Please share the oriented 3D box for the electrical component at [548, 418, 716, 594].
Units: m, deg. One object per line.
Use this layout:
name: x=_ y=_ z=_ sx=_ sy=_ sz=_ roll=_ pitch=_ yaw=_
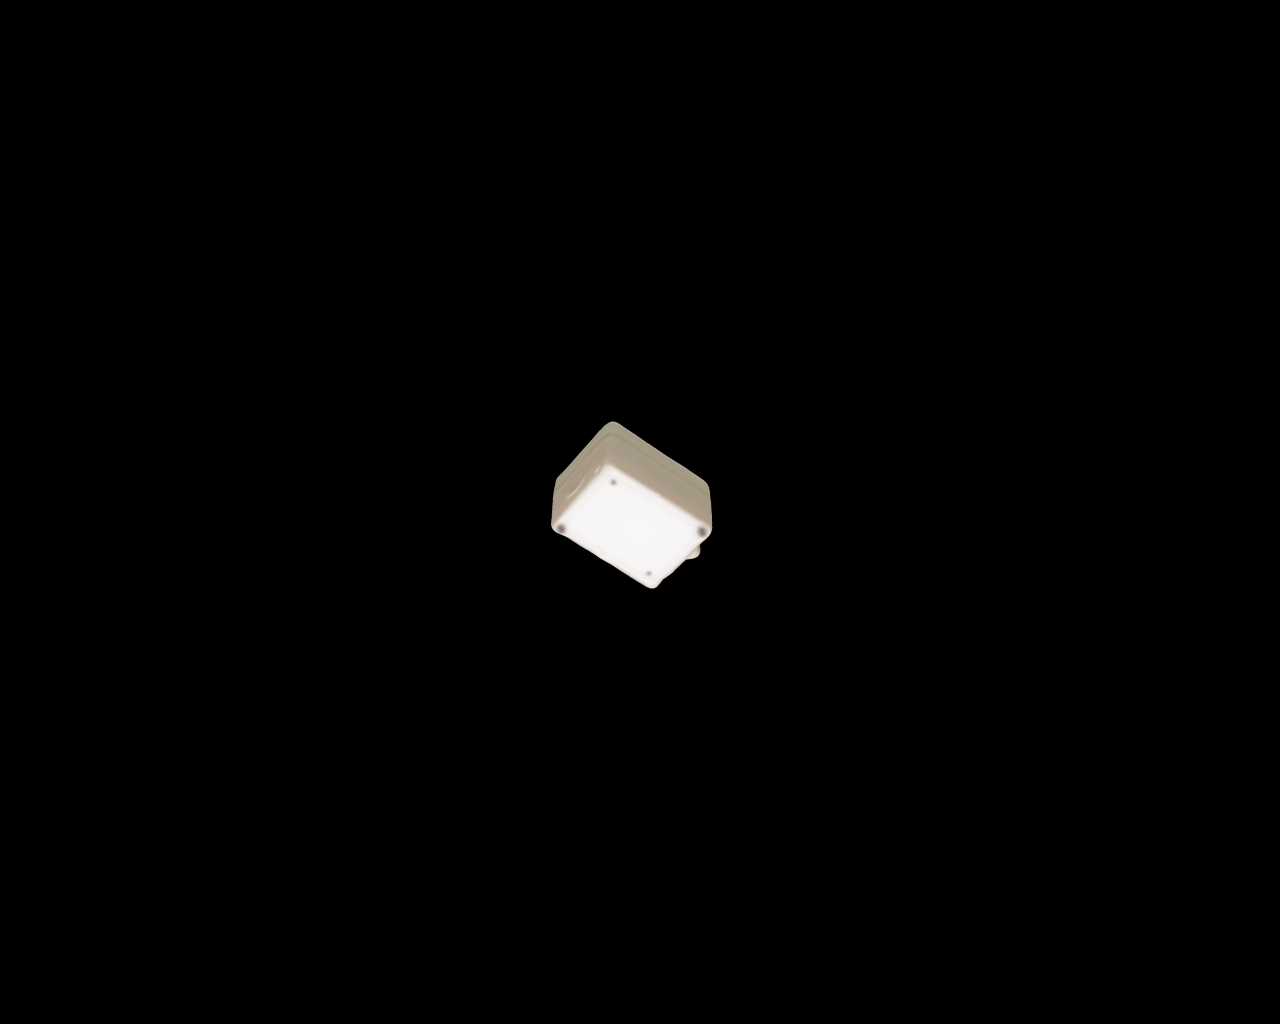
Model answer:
electrical component: x=0.001 y=-0.003 z=0.650 sx=0.096 sy=0.061 sz=0.061 roll=33 pitch=29 yaw=-21
